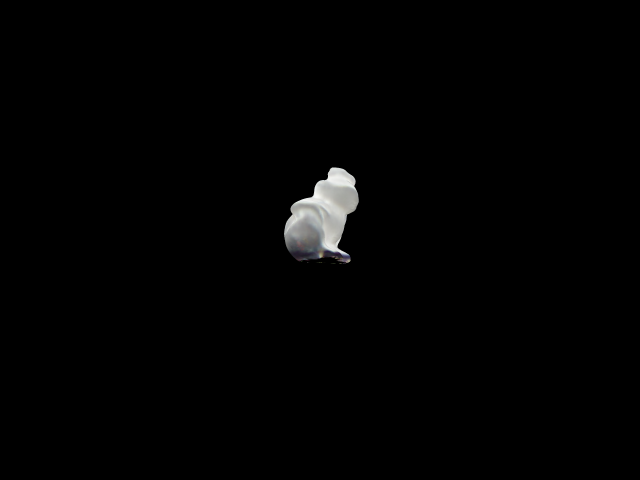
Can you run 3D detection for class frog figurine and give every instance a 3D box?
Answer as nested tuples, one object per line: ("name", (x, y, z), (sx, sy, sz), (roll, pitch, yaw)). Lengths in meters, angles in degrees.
("frog figurine", (0.003, -0.043, 0.850), (0.122, 0.161, 0.137), (-7, -12, 35))
